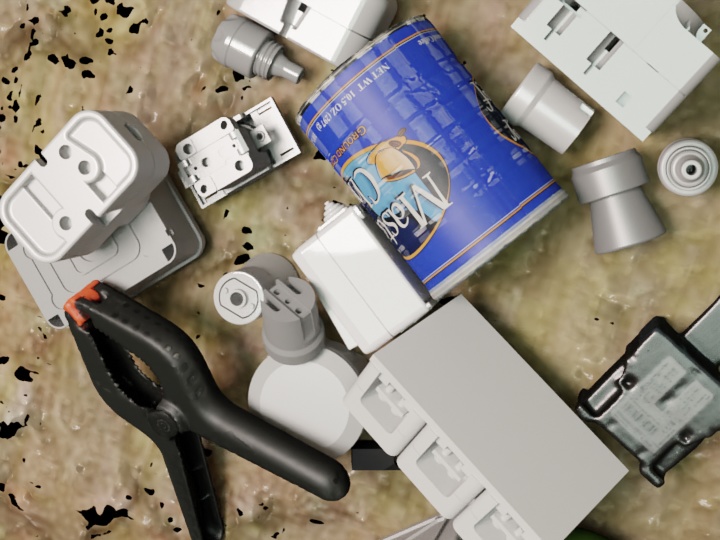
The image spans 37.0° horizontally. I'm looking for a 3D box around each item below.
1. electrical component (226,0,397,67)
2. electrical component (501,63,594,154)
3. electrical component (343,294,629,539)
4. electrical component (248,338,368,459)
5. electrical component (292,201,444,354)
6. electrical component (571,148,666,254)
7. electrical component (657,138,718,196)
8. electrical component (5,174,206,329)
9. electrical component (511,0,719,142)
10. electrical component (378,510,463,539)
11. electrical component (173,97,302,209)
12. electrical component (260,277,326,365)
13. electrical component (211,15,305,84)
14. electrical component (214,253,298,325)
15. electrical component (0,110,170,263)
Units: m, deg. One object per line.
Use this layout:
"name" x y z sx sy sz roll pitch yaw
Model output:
"electrical component" -0.028 -0.173 0.683 0.095 0.054 0.059 31 104 8
"electrical component" 0.116 -0.099 0.665 0.046 0.040 0.040 36 104 2
"electrical component" 0.074 0.103 0.661 0.150 0.089 0.061 47 138 13
"electrical component" -0.030 0.085 0.720 0.080 0.051 0.080 2 98 14
"electrical component" 0.000 0.000 0.695 0.061 0.062 0.096 -38 87 16
"electrical component" 0.158 -0.042 0.659 0.045 0.045 0.055 -18 92 16
"electrical component" 0.195 -0.060 0.638 0.035 0.061 0.035 2 98 14
"electrical component" -0.173 -0.019 0.738 0.113 0.057 0.078 -30 89 16
"electrical component" 0.145 -0.125 0.596 0.089 0.150 0.061 43 106 5
"electrical component" 0.034 0.203 0.690 0.109 0.109 0.056 -27 88 16
"electrical component" -0.085 -0.075 0.706 0.081 0.064 0.042 -28 92 17
"electrical component" -0.043 0.032 0.676 0.040 0.046 0.040 -2 53 2
"electrical component" -0.065 -0.141 0.707 0.061 0.035 0.035 29 103 6
"electrical component" -0.070 0.014 0.713 0.044 0.065 0.044 2 98 14
"electrical component" -0.168 -0.053 0.671 0.095 0.059 0.053 -44 86 15
